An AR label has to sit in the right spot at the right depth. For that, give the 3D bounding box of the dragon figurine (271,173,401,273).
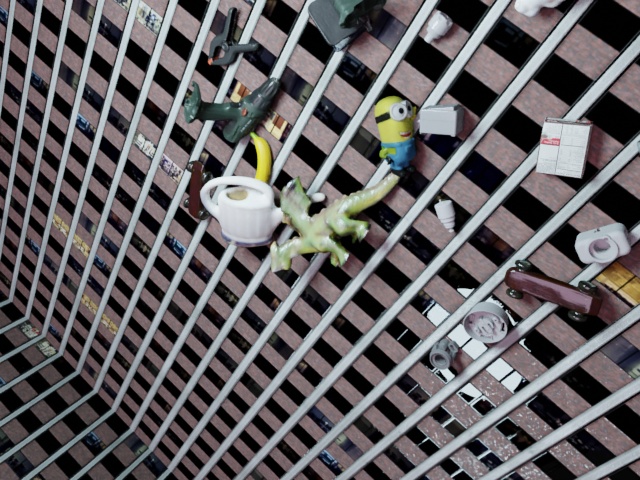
[{"bbox_3d":[0.004,-0.066,1.320,0.243,0.123,0.405,33,107,2],"label":"dragon figurine"}]

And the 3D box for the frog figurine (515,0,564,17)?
[{"bbox_3d":[0.409,-0.480,0.914,0.136,0.125,0.157,41,116,-14],"label":"frog figurine"}]

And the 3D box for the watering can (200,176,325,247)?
[{"bbox_3d":[-0.163,-0.073,1.438,0.348,0.106,0.219,9,131,5],"label":"watering can"}]
